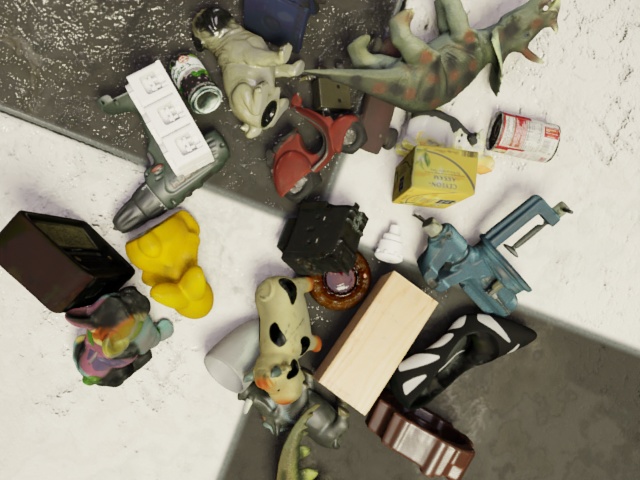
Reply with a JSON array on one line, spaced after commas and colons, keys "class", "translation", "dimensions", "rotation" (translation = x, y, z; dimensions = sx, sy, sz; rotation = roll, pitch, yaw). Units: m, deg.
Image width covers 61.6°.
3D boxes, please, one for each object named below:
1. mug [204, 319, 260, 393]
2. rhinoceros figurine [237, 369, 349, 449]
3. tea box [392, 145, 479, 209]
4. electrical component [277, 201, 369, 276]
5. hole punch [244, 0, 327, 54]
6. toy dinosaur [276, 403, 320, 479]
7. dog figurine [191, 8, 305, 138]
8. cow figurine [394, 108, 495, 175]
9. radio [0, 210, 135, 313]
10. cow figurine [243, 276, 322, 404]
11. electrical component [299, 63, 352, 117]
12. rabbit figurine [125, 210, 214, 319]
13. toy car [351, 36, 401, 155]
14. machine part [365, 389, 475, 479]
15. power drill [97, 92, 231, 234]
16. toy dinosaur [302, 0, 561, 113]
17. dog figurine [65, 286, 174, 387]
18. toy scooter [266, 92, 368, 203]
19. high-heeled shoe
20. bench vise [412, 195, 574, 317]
[{"class": "mug", "translation": [-0.129, 0.180, 0.872], "dimensions": [0.107, 0.110, 0.080], "rotation": [-44, 116, -37]}, {"class": "rhinoceros figurine", "translation": [-0.041, 0.273, 0.880], "dimensions": [0.190, 0.073, 0.112], "rotation": [27, 98, -2]}, {"class": "tea box", "translation": [0.176, -0.095, 0.850], "dimensions": [0.098, 0.169, 0.068], "rotation": [7, 85, 0]}, {"class": "electrical component", "translation": [-0.002, -0.003, 0.864], "dimensions": [0.134, 0.058, 0.115], "rotation": [-1, 56, 33]}, {"class": "hole punch", "translation": [-0.067, -0.378, 0.888], "dimensions": [0.142, 0.116, 0.092], "rotation": [28, 95, 0]}, {"class": "toy dinosaur", "translation": [-0.032, 0.491, 0.846], "dimensions": [0.199, 0.105, 0.470], "rotation": [-10, 101, -9]}, {"class": "dog figurine", "translation": [-0.147, -0.280, 0.896], "dimensions": [0.191, 0.121, 0.172], "rotation": [26, 83, 14]}, {"class": "cow figurine", "translation": [0.220, -0.171, 0.909], "dimensions": [0.167, 0.068, 0.098], "rotation": [17, 81, -2]}, {"class": "radio", "translation": [-0.370, 0.032, 0.799], "dimensions": [0.131, 0.229, 0.073], "rotation": [43, 88, -1]}, {"class": "cow figurine", "translation": [-0.059, 0.150, 0.822], "dimensions": [0.086, 0.127, 0.195], "rotation": [-15, 73, 33]}, {"class": "electrical component", "translation": [0.010, -0.248, 0.918], "dimensions": [0.078, 0.045, 0.102], "rotation": [-11, 91, -30]}, {"class": "rabbit figurine", "translation": [-0.220, 0.052, 0.855], "dimensions": [0.122, 0.162, 0.173], "rotation": [-29, 107, -13]}, {"class": "toy car", "translation": [0.104, -0.245, 0.914], "dimensions": [0.089, 0.053, 0.202], "rotation": [16, 88, -21]}, {"class": "machine part", "translation": [0.152, 0.299, 0.832], "dimensions": [0.179, 0.179, 0.056], "rotation": [28, 91, 0]}, {"class": "power drill", "translation": [-0.282, -0.149, 0.885], "dimensions": [0.232, 0.086, 0.207], "rotation": [-30, 85, -4]}, {"class": "toy dinosaur", "translation": [0.181, -0.276, 0.856], "dimensions": [0.405, 0.131, 0.192], "rotation": [-31, 99, -8]}, {"class": "dog figurine", "translation": [-0.318, 0.149, 0.802], "dimensions": [0.108, 0.219, 0.191], "rotation": [43, 86, 4]}, {"class": "toy scooter", "translation": [-0.025, -0.157, 0.877], "dimensions": [0.184, 0.075, 0.135], "rotation": [-42, 93, 18]}, {"class": "high-heeled shoe", "translation": [0.232, 0.195, 0.846], "dimensions": [0.249, 0.145, 0.086], "rotation": [-8, 122, 6]}, {"class": "bench vise", "translation": [0.282, 0.006, 0.864], "dimensions": [0.240, 0.129, 0.223], "rotation": [-41, 97, 14]}]
